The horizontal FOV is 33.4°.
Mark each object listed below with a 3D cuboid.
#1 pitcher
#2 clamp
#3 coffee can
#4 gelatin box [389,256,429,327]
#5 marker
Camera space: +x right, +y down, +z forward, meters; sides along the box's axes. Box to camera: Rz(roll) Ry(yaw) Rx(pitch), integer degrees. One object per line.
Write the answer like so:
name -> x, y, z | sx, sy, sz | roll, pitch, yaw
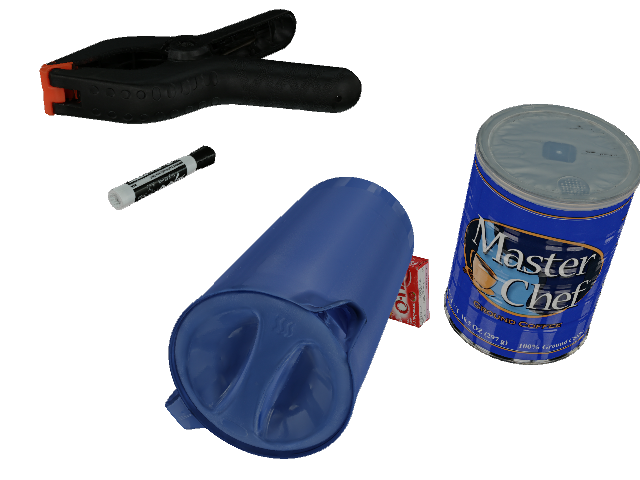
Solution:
pitcher -> -0.015, 0.048, 0.812 | 0.149, 0.145, 0.242 | 11, 28, 14
clamp -> -0.072, -0.101, 0.611 | 0.171, 0.039, 0.120 | -3, 26, -12
coffee can -> 0.142, -0.003, 0.699 | 0.103, 0.140, 0.103 | 3, 41, -3
gelatin box -> 0.099, 0.059, 1.351 | 0.073, 0.089, 0.030 | 15, 33, 33
marker -> -0.138, -0.058, 0.950 | 0.020, 0.020, 0.120 | 0, 23, 42
